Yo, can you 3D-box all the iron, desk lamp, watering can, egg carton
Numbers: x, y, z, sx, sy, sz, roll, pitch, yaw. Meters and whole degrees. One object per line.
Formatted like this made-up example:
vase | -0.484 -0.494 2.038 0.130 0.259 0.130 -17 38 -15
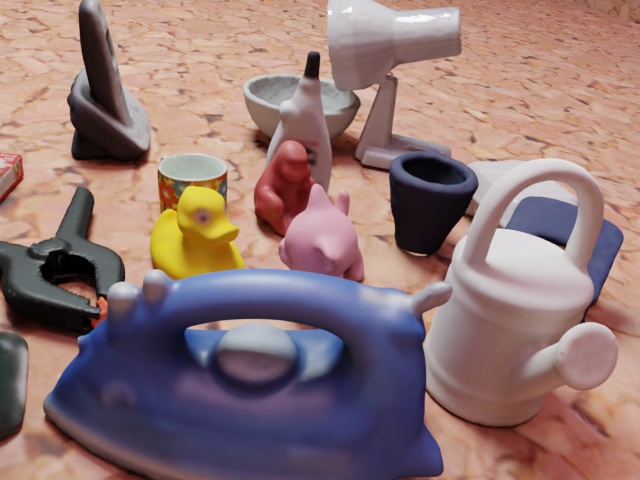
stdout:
iron | -0.047 0.072 0.354 0.258 0.141 0.118 6 32 -5
desk lamp | 0.099 -0.211 0.772 0.203 0.213 0.118 12 32 5
watering can | 0.145 0.037 0.408 0.101 0.194 0.172 -11 37 -29
egg carton | 0.228 -0.040 0.670 0.107 0.069 0.150 -4 34 -20

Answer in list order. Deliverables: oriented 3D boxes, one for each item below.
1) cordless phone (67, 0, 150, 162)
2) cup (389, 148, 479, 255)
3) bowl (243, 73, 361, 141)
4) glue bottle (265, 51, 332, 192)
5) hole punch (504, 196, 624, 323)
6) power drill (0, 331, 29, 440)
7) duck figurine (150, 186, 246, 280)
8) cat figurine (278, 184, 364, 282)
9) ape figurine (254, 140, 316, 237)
cordless phone | -0.256 -0.202 0.694 0.094 0.185 0.147 -3 34 -18
cup | 0.113 -0.041 0.618 0.091 0.095 0.118 10 32 2
bowl | -0.029 -0.177 0.816 0.167 0.075 0.167 7 32 -4
glue bottle | -0.019 -0.125 0.643 0.078 0.173 0.037 1 33 -12
hole punch | 0.224 0.021 0.551 0.108 0.091 0.101 24 35 23
power drill | -0.227 0.014 0.335 0.076 0.208 0.229 -6 35 -22
duck figurine | -0.110 -0.009 0.518 0.104 0.086 0.078 30 38 30
cat figurine | 0.005 0.002 0.500 0.067 0.118 0.128 16 33 11
ape figurine | -0.035 -0.061 0.615 0.078 0.092 0.076 -13 38 -31
